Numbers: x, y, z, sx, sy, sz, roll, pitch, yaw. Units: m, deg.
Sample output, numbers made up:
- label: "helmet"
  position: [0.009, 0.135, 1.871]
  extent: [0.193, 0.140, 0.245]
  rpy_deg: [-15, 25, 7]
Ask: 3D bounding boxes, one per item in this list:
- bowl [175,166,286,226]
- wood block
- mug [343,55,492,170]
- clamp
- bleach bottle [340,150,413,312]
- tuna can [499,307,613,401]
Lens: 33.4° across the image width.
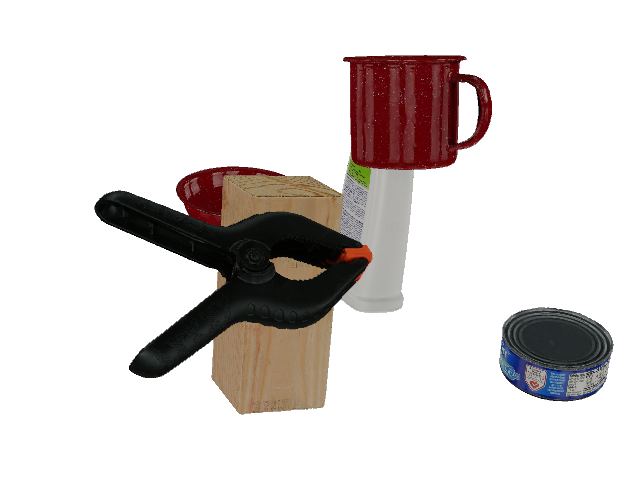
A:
- label: "bowl"
  position: [-0.099, -0.037, 1.317]
  extent: [0.162, 0.055, 0.162]
  rpy_deg: [4, 25, -2]
- label: "wood block"
  position: [-0.043, 0.048, 1.006]
  extent: [0.090, 0.206, 0.091]
  rpy_deg: [-1, 16, -22]
- label: "mug"
  position: [0.074, -0.097, 0.804]
  extent: [0.117, 0.081, 0.093]
  rpy_deg: [6, 13, 29]
- label: "clamp"
  position: [-0.054, 0.012, 0.650]
  extent: [0.171, 0.120, 0.039]
  rpy_deg: [-11, -21, -32]
- label: "bleach bottle"
  position: [0.064, -0.055, 1.155]
  extent: [0.068, 0.251, 0.103]
  rpy_deg: [-1, 22, -27]
- label: "tuna can"
  position: [0.185, 0.089, 0.844]
  extent: [0.086, 0.034, 0.086]
  rpy_deg: [1, 28, -1]
